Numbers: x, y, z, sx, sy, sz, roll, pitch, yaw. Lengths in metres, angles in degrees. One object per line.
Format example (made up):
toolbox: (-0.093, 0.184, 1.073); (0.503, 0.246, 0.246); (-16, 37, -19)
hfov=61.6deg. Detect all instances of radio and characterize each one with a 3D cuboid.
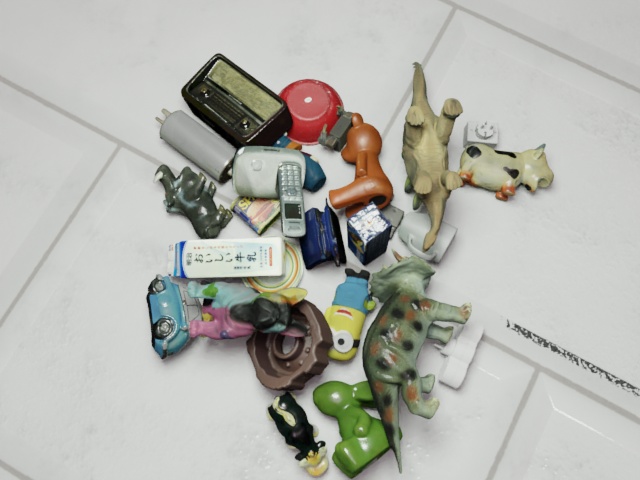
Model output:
radio: (-0.180, -0.283, 1.142); (0.230, 0.073, 0.131); (40, 80, 23)

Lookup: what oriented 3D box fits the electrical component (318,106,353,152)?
electrical component: (0.039, -0.237, 1.151); (0.045, 0.078, 0.102); (30, 79, 11)

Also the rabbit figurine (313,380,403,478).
rabbit figurine: (0.063, 0.328, 1.006); (0.159, 0.121, 0.170); (-35, 65, -11)

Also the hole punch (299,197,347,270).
hole punch: (-0.002, -0.003, 1.084); (0.092, 0.115, 0.142); (-9, 77, 6)

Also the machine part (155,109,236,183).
machine part: (-0.254, -0.198, 1.144); (0.243, 0.079, 0.079); (38, 80, 7)

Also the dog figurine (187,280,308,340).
dog figurine: (-0.127, 0.132, 1.001); (0.219, 0.191, 0.108); (1, 83, 8)

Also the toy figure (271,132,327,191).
toy figure: (-0.052, -0.170, 1.147); (0.064, 0.057, 0.154); (-37, 75, -18)

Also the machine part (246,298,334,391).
machine part: (-0.057, 0.196, 1.025); (0.179, 0.056, 0.179); (-13, 65, 30)

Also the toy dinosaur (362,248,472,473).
toy dinosaur: (0.145, 0.188, 0.983); (0.192, 0.131, 0.405); (24, 66, 4)

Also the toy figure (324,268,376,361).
toy figure: (0.058, 0.149, 1.062); (0.082, 0.089, 0.180); (-1, 62, 41)

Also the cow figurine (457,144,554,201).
cow figurine: (0.393, -0.152, 1.131); (0.195, 0.085, 0.127); (17, 84, 5)

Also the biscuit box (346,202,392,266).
biscuit box: (0.092, -0.006, 1.034); (0.063, 0.202, 0.059); (-36, 76, -6)

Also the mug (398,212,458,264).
mug: (0.209, -0.004, 1.092); (0.107, 0.080, 0.109); (30, 50, 16)

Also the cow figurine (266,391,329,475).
cow figurine: (-0.036, 0.363, 1.005); (0.068, 0.098, 0.167); (-34, 79, -14)

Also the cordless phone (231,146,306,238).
cordless phone: (-0.098, -0.088, 1.050); (0.146, 0.088, 0.184); (1, 69, -21)

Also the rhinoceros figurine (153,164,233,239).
rhinoceros figurine: (-0.269, -0.085, 1.125); (0.112, 0.073, 0.190); (-40, 82, 3)

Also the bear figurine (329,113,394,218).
bear figurine: (0.078, -0.153, 1.116); (0.132, 0.120, 0.196); (-26, 61, 19)

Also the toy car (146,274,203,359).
toy car: (-0.285, 0.148, 1.060); (0.103, 0.109, 0.162); (-3, 64, -23)

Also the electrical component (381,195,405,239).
electrical component: (0.147, -0.052, 1.137); (0.063, 0.021, 0.094); (26, 78, 5)

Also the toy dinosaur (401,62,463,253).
toy dinosaur: (0.210, -0.194, 1.078); (0.105, 0.198, 0.471); (4, 71, 0)
